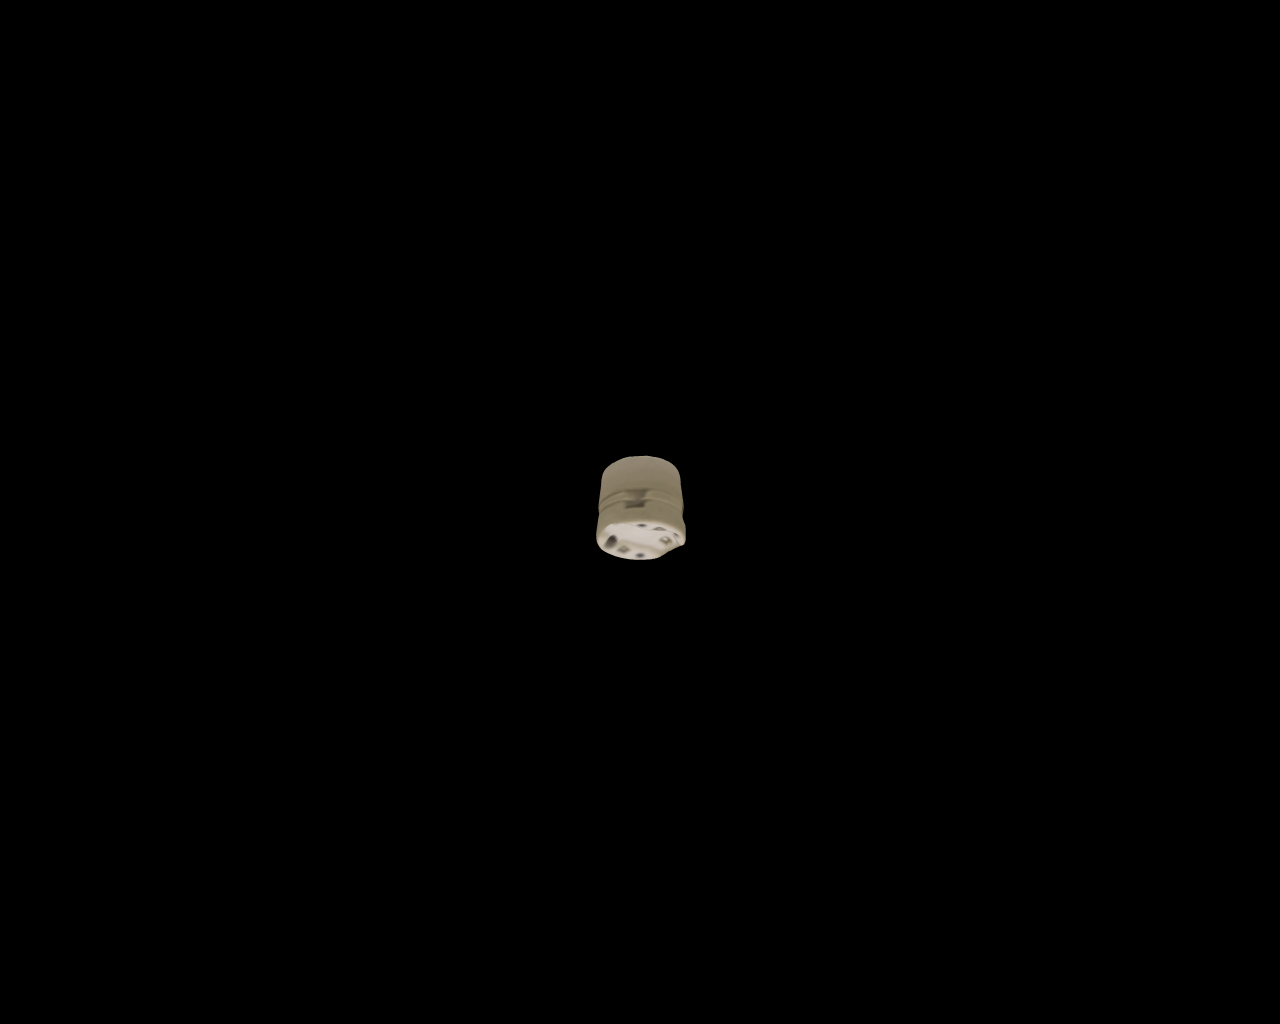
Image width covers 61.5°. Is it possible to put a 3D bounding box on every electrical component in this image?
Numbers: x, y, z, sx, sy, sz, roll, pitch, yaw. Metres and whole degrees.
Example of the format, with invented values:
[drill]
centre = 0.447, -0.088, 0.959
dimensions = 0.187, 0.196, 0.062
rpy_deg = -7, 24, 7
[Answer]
[electrical component]
centre = 0.001, -0.003, 0.650
dimensions = 0.055, 0.047, 0.055
rpy_deg = 0, -29, 0
